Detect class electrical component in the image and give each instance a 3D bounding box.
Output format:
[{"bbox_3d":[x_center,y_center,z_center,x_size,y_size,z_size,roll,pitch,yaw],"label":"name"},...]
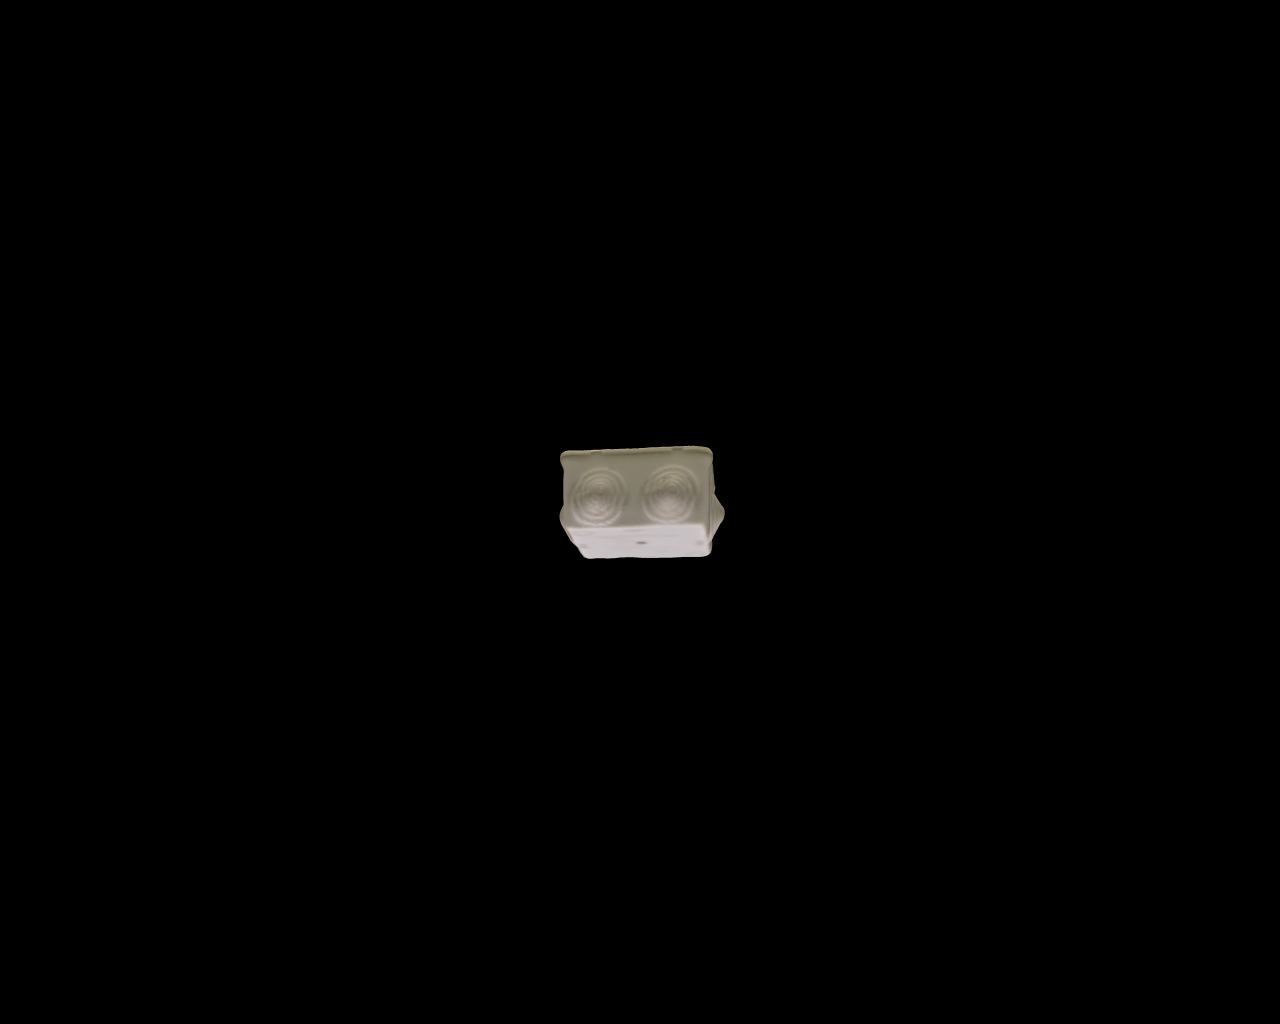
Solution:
[{"bbox_3d":[0.001,-0.003,0.650,0.100,0.048,0.099,-1,-15,5],"label":"electrical component"}]
